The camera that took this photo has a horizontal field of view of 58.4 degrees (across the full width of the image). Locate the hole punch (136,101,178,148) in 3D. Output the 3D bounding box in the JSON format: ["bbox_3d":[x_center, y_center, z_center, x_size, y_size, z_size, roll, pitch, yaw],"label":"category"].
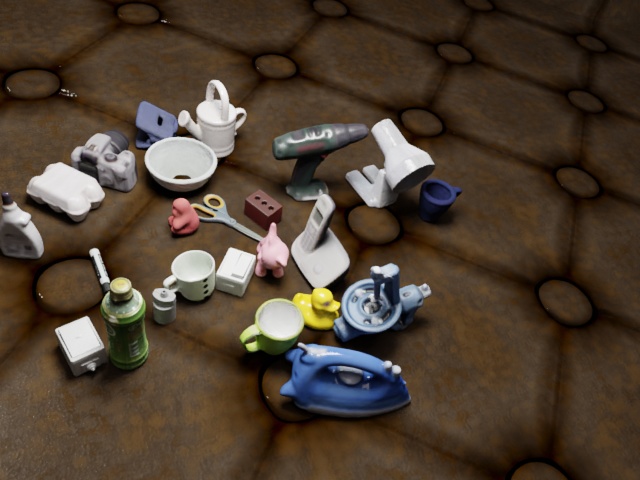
[{"bbox_3d":[-0.416,-0.293,1.463,0.101,0.091,0.108,4,48,-10],"label":"hole punch"}]

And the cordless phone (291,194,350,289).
[{"bbox_3d":[0.011,0.004,1.240,0.094,0.185,0.147,-19,56,-28],"label":"cordless phone"}]

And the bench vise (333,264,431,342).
[{"bbox_3d":[0.133,0.104,1.157,0.208,0.220,0.121,-30,61,-34],"label":"bench vise"}]

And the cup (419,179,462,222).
[{"bbox_3d":[0.300,-0.096,1.464,0.118,0.095,0.091,-11,52,-22],"label":"cup"}]

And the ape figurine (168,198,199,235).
[{"bbox_3d":[-0.308,-0.058,1.279,0.076,0.092,0.078,17,47,2],"label":"ape figurine"}]

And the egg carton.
[{"bbox_3d":[-0.563,-0.108,1.275,0.150,0.069,0.107,24,48,8],"label":"egg carton"}]

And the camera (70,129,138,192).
[{"bbox_3d":[-0.494,-0.204,1.357,0.143,0.101,0.137,17,47,1],"label":"camera"}]

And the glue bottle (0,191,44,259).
[{"bbox_3d":[-0.598,-0.031,1.126,0.078,0.173,0.037,7,47,-8],"label":"glue bottle"}]

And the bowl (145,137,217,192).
[{"bbox_3d":[-0.335,-0.170,1.384,0.167,0.075,0.167,7,48,-8],"label":"bowl"}]

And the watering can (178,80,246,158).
[{"bbox_3d":[-0.267,-0.308,1.444,0.100,0.194,0.173,34,50,17],"label":"watering can"}]

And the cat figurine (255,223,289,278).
[{"bbox_3d":[-0.102,0.022,1.242,0.067,0.118,0.127,4,48,-10],"label":"cat figurine"}]

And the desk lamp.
[{"bbox_3d":[0.171,-0.178,1.424,0.118,0.213,0.202,-21,57,-29],"label":"desk lamp"}]

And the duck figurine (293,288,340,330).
[{"bbox_3d":[-0.005,0.132,1.189,0.104,0.086,0.077,24,48,8],"label":"duck figurine"}]

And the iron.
[{"bbox_3d":[0.062,0.248,1.064,0.258,0.141,0.118,10,47,-6],"label":"iron"}]

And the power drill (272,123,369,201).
[{"bbox_3d":[-0.008,-0.195,1.398,0.230,0.208,0.075,-6,51,-19],"label":"power drill"}]
